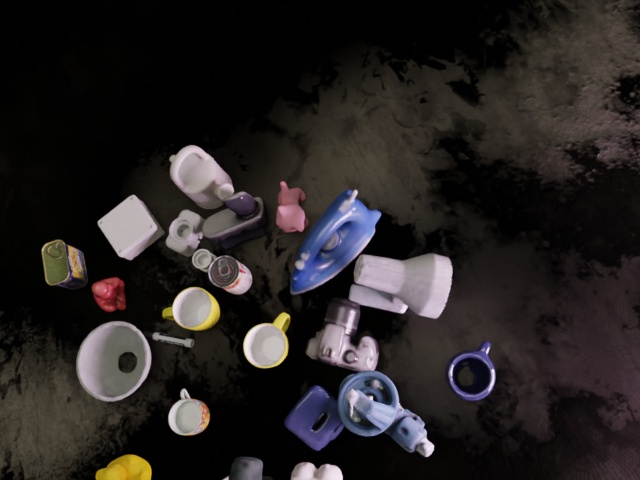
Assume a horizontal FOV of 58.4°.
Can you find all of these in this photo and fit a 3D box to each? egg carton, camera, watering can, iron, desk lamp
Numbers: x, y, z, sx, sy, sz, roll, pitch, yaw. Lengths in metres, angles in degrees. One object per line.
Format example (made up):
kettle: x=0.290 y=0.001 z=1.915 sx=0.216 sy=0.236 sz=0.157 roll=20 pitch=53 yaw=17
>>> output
egg carton: x=-0.011 y=0.512 z=1.109 sx=0.107 sy=0.069 sz=0.150 roll=0 pitch=76 yaw=10
camera: x=0.052 y=0.191 z=1.166 sx=0.143 sy=0.101 sz=0.137 roll=12 pitch=78 yaw=13
watering can: x=-0.262 y=-0.142 z=1.257 sx=0.172 sy=0.194 sz=0.101 roll=10 pitch=77 yaw=12
iron: x=0.011 y=0.004 z=1.200 sx=0.118 sy=0.141 sz=0.258 roll=37 pitch=84 yaw=17
desk lamp: x=0.150 y=0.085 z=1.118 sx=0.203 sy=0.214 sz=0.118 roll=9 pitch=77 yaw=12

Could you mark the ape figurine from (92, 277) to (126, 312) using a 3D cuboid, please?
ape figurine: x=-0.476 y=0.117 z=1.279 sx=0.076 sy=0.092 sz=0.078 roll=29 pitch=82 yaw=16

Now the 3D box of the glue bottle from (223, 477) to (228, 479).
glue bottle: x=-0.202 y=0.494 z=1.092 sx=0.078 sy=0.173 sz=0.037 roll=-45 pitch=73 yaw=-4

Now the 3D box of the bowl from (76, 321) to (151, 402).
bowl: x=-0.434 y=0.263 z=1.243 sx=0.167 sy=0.075 sz=0.167 roll=-2 pitch=75 yaw=9

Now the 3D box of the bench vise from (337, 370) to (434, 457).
bench vise: x=0.121 y=0.314 z=1.060 sx=0.207 sy=0.220 sz=0.121 roll=17 pitch=79 yaw=14

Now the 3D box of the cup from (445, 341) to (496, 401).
cup: x=0.294 y=0.252 z=1.112 sx=0.091 sy=0.095 sz=0.118 roll=27 pitch=81 yaw=15

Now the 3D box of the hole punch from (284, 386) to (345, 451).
hole punch: x=-0.002 y=0.353 z=1.138 sx=0.101 sy=0.091 sz=0.109 roll=38 pitch=85 yaw=17

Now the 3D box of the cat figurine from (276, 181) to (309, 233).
cat figurine: x=-0.066 y=-0.066 z=1.244 sx=0.067 sy=0.118 sz=0.128 roll=-13 pitch=74 yaw=6

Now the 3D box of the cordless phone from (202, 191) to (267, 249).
cordless phone: x=-0.196 y=-0.057 z=1.229 sx=0.147 sy=0.185 sz=0.094 roll=-25 pitch=73 yaw=3

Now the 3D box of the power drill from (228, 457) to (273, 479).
power drill: x=-0.131 y=0.518 z=1.055 sx=0.075 sy=0.208 sz=0.230 roll=1 pitch=76 yaw=10

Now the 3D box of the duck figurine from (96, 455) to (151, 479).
duck figurine: x=-0.406 y=0.485 z=1.174 sx=0.104 sy=0.086 sz=0.077 roll=1 pitch=76 yaw=10
